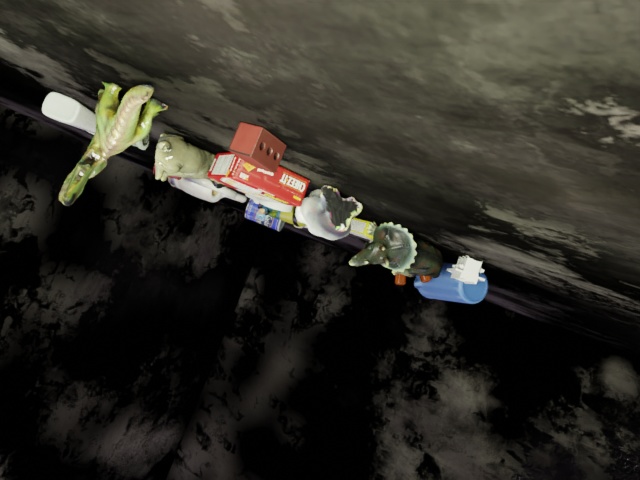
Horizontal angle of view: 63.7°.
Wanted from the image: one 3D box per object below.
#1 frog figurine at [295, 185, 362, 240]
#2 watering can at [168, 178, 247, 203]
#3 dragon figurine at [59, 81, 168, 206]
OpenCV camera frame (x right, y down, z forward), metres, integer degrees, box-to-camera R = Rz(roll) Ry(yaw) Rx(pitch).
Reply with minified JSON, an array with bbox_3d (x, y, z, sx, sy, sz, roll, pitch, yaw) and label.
[{"bbox_3d":[0.004,-0.059,1.172,0.137,0.123,0.159,2,175,-31],"label":"frog figurine"},{"bbox_3d":[-0.382,-0.186,1.765,0.225,0.104,0.346,22,179,8],"label":"watering can"},{"bbox_3d":[-0.393,-0.165,0.939,0.121,0.244,0.412,29,176,-24],"label":"dragon figurine"}]
